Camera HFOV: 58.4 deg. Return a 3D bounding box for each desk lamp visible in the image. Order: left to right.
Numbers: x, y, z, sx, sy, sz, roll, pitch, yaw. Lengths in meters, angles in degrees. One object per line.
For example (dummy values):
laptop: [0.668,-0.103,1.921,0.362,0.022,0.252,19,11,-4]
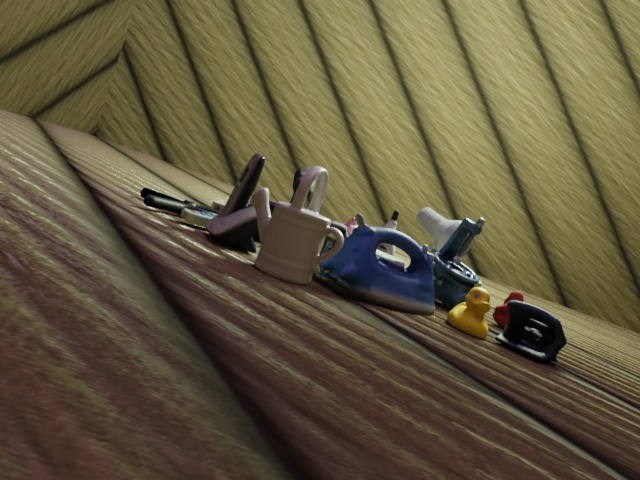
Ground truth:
desk lamp: [0.322,0.023,1.648,0.202,0.213,0.118,24,7,42]

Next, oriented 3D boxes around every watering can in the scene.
watering can: [-0.040,-0.034,0.957,0.173,0.194,0.101,19,5,-1]

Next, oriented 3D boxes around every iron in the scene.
iron: [0.137,0.048,1.063,0.259,0.141,0.118,17,6,-30]

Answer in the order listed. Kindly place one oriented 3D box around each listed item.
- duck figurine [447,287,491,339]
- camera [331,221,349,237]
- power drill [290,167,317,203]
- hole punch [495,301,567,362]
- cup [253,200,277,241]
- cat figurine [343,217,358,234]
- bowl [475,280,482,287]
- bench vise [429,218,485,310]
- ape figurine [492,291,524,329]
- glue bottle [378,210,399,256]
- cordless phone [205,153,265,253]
duck figurine: [0.289,0.130,1.080,0.077,0.086,0.104,19,5,-9]
camera: [0.012,0.005,1.288,0.143,0.101,0.137,19,5,-2]
power drill: [-0.066,-0.114,1.660,0.075,0.208,0.229,19,5,-6]
hole punch: [0.392,0.166,1.054,0.108,0.091,0.101,24,6,41]
cup: [-0.129,-0.046,1.324,0.092,0.095,0.117,15,7,-42]
cat figurine: [0.057,-0.012,1.552,0.128,0.118,0.067,16,6,-35]
bowl: [0.330,0.114,1.491,0.167,0.075,0.167,19,5,-1]
bench vise: [0.293,0.036,1.344,0.206,0.220,0.122,23,6,38]
ape figurine: [0.437,0.160,1.301,0.078,0.092,0.076,20,5,0]
glue bottle: [0.178,0.001,1.560,0.078,0.173,0.037,20,5,10]
cordless phone: [-0.145,-0.078,1.093,0.094,0.185,0.147,17,5,-25]
